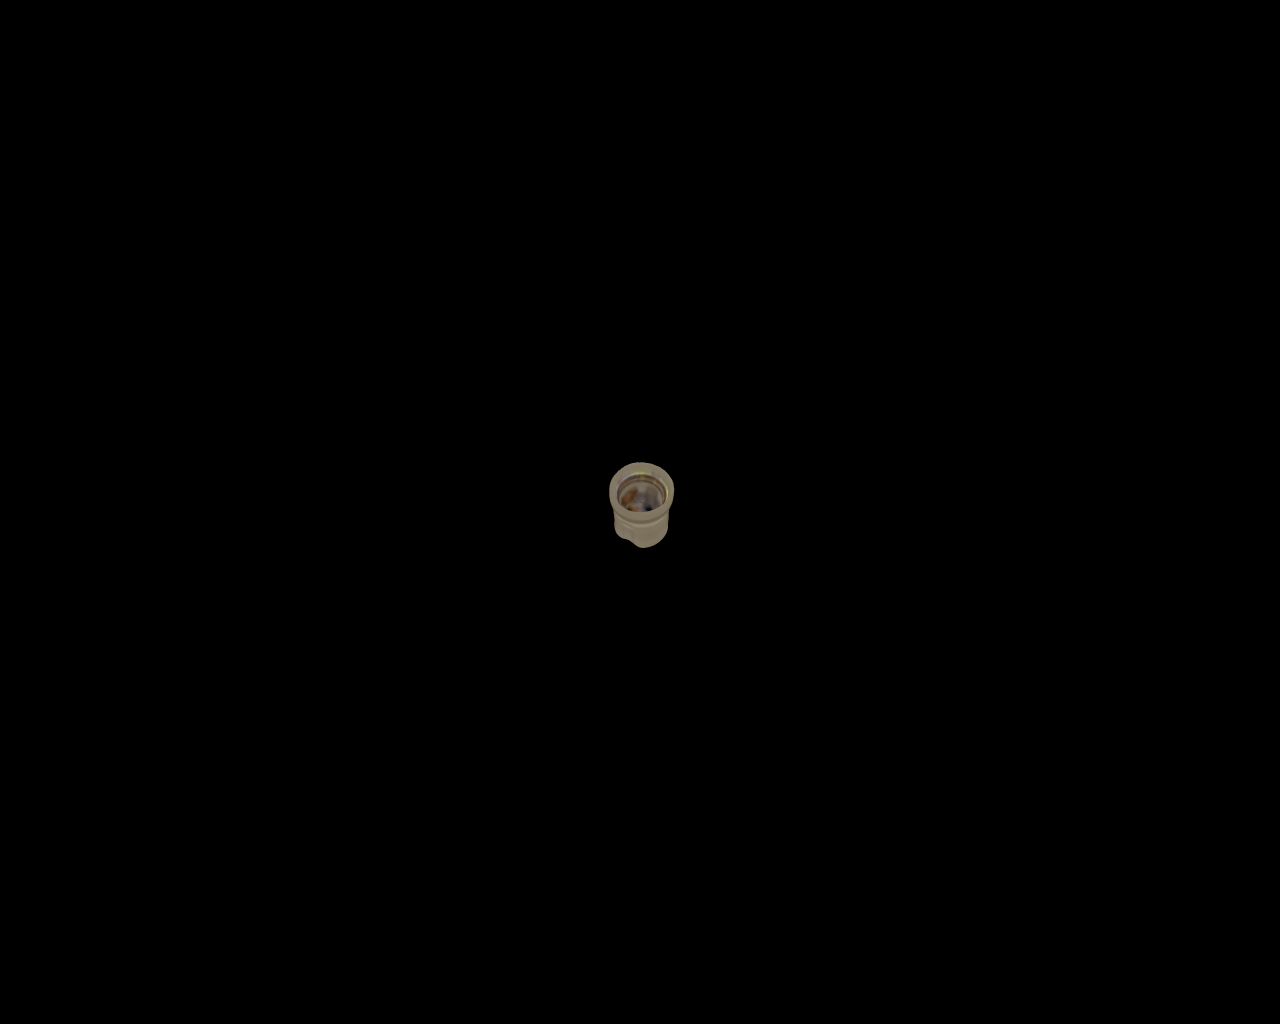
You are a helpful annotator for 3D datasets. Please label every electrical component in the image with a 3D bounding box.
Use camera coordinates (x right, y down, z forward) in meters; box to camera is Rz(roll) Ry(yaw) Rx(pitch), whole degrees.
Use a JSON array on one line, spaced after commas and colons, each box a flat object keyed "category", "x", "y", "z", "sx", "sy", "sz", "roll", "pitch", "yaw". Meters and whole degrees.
[{"category": "electrical component", "x": 0.001, "y": -0.003, "z": 0.650, "sx": 0.040, "sy": 0.040, "sz": 0.046, "roll": 0, "pitch": -34, "yaw": 0}]
